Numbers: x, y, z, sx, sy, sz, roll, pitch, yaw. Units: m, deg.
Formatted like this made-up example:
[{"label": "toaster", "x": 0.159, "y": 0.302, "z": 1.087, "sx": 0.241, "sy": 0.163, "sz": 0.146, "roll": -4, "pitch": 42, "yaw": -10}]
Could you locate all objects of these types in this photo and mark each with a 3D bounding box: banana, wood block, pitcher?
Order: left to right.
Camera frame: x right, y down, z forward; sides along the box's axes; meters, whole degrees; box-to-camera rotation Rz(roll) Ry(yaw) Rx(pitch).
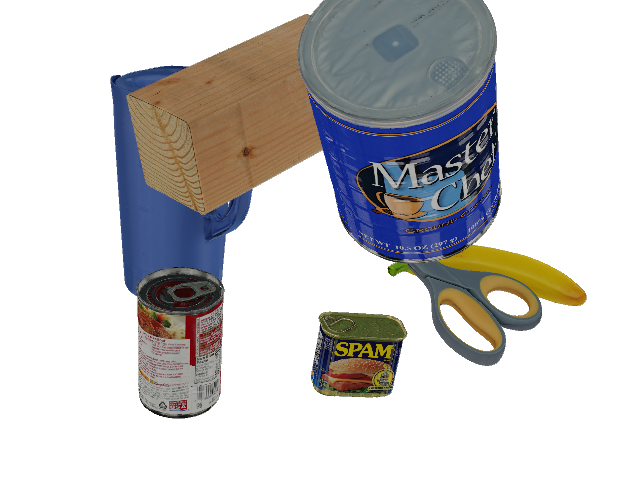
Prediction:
[{"label": "pitcher", "x": -0.148, "y": -0.057, "z": 1.137, "sx": 0.145, "sy": 0.243, "sz": 0.149, "roll": 0, "pitch": 22, "yaw": -9}, {"label": "wood block", "x": -0.054, "y": -0.117, "z": 0.943, "sx": 0.205, "sy": 0.091, "sz": 0.090, "roll": -31, "pitch": 41, "yaw": -32}, {"label": "banana", "x": 0.171, "y": 0.034, "z": 1.091, "sx": 0.198, "sy": 0.037, "sz": 0.069, "roll": 7, "pitch": 36, "yaw": 11}]

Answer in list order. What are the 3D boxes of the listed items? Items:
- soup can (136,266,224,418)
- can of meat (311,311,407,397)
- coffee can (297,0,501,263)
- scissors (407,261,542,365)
[{"label": "soup can", "x": -0.111, "y": 0.082, "z": 0.849, "sx": 0.068, "sy": 0.102, "sz": 0.068, "roll": 3, "pitch": 28, "yaw": -2}, {"label": "can of meat", "x": 0.043, "y": 0.135, "z": 1.252, "sx": 0.102, "sy": 0.084, "sz": 0.057, "roll": 4, "pitch": 24, "yaw": -13}, {"label": "coffee can", "x": 0.049, "y": -0.066, "z": 0.603, "sx": 0.103, "sy": 0.103, "sz": 0.140, "roll": 0, "pitch": -31, "yaw": 11}, {"label": "scissors", "x": 0.100, "y": 0.018, "z": 0.850, "sx": 0.096, "sy": 0.016, "sz": 0.202, "roll": -13, "pitch": 48, "yaw": -21}]
